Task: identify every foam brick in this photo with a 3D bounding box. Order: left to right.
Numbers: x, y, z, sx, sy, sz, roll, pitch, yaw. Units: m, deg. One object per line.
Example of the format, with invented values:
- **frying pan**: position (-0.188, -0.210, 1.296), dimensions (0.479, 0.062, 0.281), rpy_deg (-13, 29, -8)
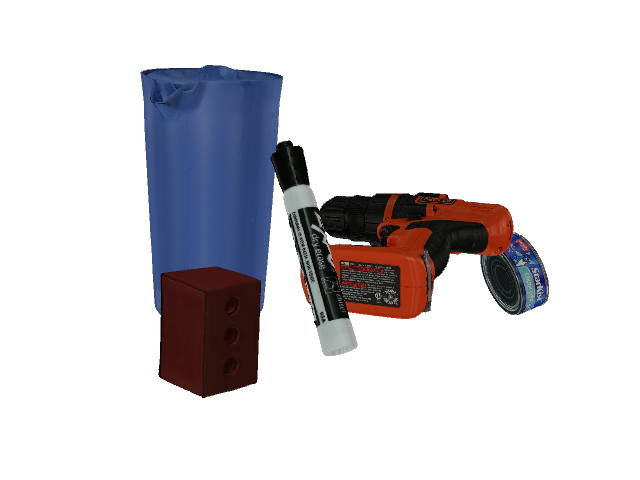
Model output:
- **foam brick**: position (-0.078, 0.062, 0.750), dimensions (0.052, 0.078, 0.051), rpy_deg (-9, 17, -44)

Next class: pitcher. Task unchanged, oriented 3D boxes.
- **pitcher**: position (-0.100, -0.048, 1.037), dimensions (0.149, 0.243, 0.145), rpy_deg (-2, 15, -17)

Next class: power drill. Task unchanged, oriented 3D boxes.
- **power drill**: position (0.055, 0.003, 0.914), dimensions (0.185, 0.057, 0.187), rpy_deg (3, 20, 25)

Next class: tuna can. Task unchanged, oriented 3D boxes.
- **tuna can**: position (0.209, 0.037, 1.156), dimensions (0.033, 0.086, 0.086), rpy_deg (-21, 6, -16)

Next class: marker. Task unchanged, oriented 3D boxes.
- **marker**: position (-0.005, 0.002, 0.576), dimensions (0.020, 0.121, 0.020), rpy_deg (-14, -16, -5)
